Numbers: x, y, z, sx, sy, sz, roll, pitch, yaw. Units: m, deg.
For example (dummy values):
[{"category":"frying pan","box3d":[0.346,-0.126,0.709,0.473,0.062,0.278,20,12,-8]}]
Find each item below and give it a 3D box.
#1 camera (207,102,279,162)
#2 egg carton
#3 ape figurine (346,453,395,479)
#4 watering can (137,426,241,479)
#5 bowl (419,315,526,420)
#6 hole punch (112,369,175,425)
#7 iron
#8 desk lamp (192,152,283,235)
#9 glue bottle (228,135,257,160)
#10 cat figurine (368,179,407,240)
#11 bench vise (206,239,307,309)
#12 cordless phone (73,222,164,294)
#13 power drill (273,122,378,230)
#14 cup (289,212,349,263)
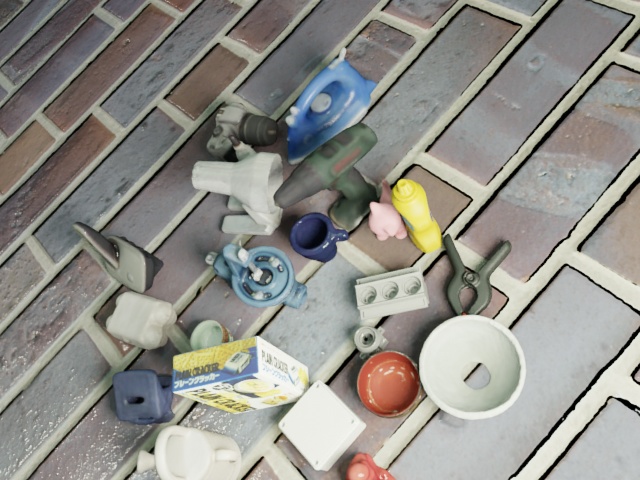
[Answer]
[{"category":"camera","box3d":[-0.176,-0.248,1.323,0.136,0.101,0.143,13,71,27]},{"category":"egg carton","box3d":[-0.382,0.171,1.219,0.149,0.070,0.107,10,70,27]},{"category":"ape figurine","box3d":[0.071,0.378,0.914,0.076,0.092,0.077,-22,59,12]},{"category":"watering can","box3d":[-0.229,0.377,0.979,0.173,0.195,0.100,-31,57,6]},{"category":"bowl","box3d":[0.249,0.212,0.933,0.167,0.075,0.167,-9,62,18]},{"category":"hole punch","box3d":[-0.348,0.310,1.123,0.108,0.091,0.101,-9,62,19]},{"category":"iron","box3d":[-0.002,-0.292,1.248,0.258,0.142,0.118,-48,57,-5]},{"category":"desk lamp","box3d":[-0.151,-0.093,1.168,0.202,0.214,0.118,0,65,23]},{"category":"glue bottle","box3d":[-0.149,-0.173,1.232,0.078,0.174,0.037,34,81,32]},{"category":"cat figurine","box3d":[0.126,-0.053,1.091,0.067,0.118,0.128,-4,64,21]},{"category":"bench vise","box3d":[-0.148,0.063,1.086,0.206,0.220,0.121,-1,65,22]},{"category":"cordless phone","box3d":[-0.447,0.032,1.246,0.147,0.185,0.094,21,75,30]},{"category":"power drill","box3d":[0.031,-0.107,1.103,0.230,0.209,0.075,-48,57,-5]},{"category":"cup","box3d":[0.010,0.004,1.124,0.117,0.095,0.092,-2,65,22]}]
